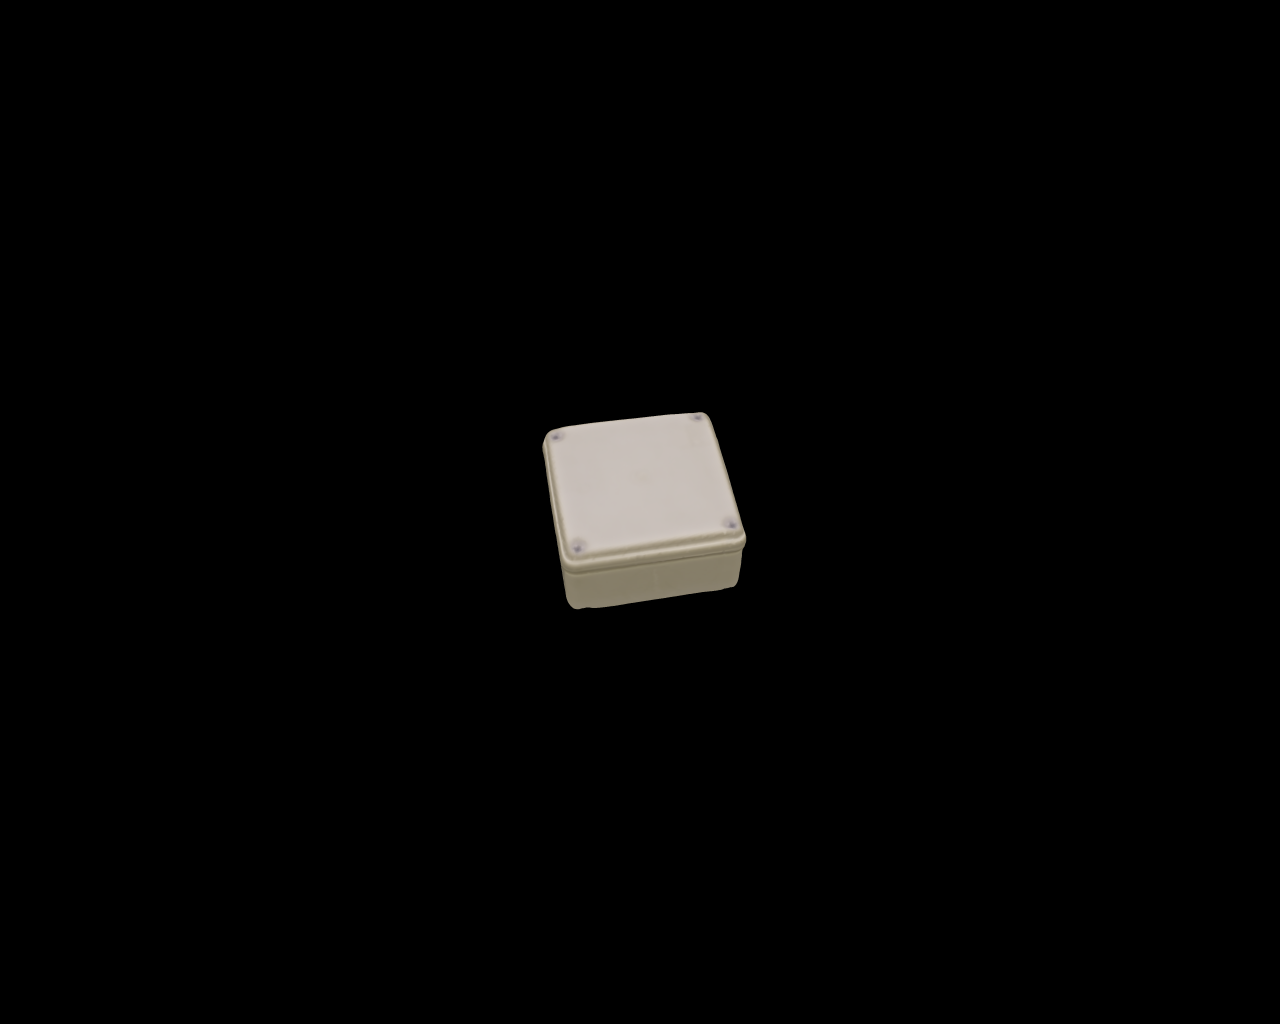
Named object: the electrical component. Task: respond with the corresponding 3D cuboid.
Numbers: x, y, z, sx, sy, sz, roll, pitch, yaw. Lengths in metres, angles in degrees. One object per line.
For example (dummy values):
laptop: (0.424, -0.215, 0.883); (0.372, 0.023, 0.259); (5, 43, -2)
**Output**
electrical component: (0.001, -0.003, 0.650); (0.109, 0.109, 0.056); (-7, -40, -6)
